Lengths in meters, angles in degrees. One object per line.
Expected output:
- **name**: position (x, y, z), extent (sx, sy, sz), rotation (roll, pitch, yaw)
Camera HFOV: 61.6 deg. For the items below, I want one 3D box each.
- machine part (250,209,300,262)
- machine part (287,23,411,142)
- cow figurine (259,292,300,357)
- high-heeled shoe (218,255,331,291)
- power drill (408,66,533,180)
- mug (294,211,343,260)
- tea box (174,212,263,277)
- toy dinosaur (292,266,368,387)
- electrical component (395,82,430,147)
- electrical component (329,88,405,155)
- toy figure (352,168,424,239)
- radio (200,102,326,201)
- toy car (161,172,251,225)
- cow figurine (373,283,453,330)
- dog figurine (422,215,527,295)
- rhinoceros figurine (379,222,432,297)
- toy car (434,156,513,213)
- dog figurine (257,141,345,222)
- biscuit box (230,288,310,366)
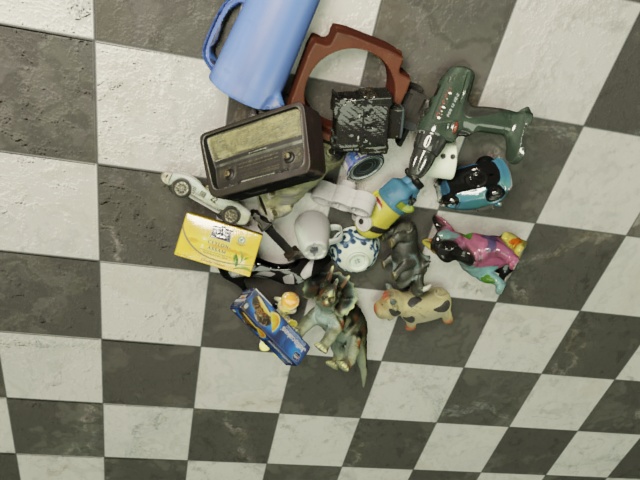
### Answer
- **machine part**: position (-0.102, -0.014, 1.189), extent (0.039, 0.084, 0.138), rotation (-44, 106, -7)
- **machine part**: position (0.052, -0.288, 1.021), extent (0.201, 0.087, 0.200), rotation (14, 122, -17)
- **cow figurine**: position (-0.097, 0.197, 1.341), extent (0.068, 0.098, 0.167), rotation (22, 100, -14)
- **high-heeled shoe**: position (-0.109, 0.042, 1.247), extent (0.249, 0.086, 0.145), rotation (-24, 105, -1)
- **power drill**: position (0.295, -0.208, 1.051), extent (0.207, 0.086, 0.232), rotation (14, 92, 3)
- **mug**: position (-0.002, -0.004, 1.195), extent (0.110, 0.107, 0.080), rotation (2, 125, -4)
- **tea box**: position (-0.218, 0.008, 1.169), extent (0.170, 0.068, 0.098), rotation (16, 93, -5)
- **toy dinosaur**: position (0.057, 0.211, 1.338), extent (0.192, 0.131, 0.404), rotation (-55, 139, -15)
- **electrical component**: position (0.166, -0.249, 1.068), extent (0.048, 0.075, 0.119), rotation (17, 123, -18)
- **electrical component**: position (0.085, -0.218, 0.987), extent (0.134, 0.058, 0.114), rotation (-4, 126, -3)
- **toy figure**: position (0.151, -0.074, 1.181), extent (0.180, 0.082, 0.089), rotation (-41, 118, 17)
- **radio**: position (-0.106, -0.156, 0.991), extent (0.230, 0.073, 0.131), rotation (-12, 83, 27)
- **toy car**: position (-0.239, -0.090, 1.128), extent (0.201, 0.074, 0.056), rotation (30, 88, -23)
- **cow figurine**: position (0.232, 0.162, 1.347), extent (0.195, 0.085, 0.127), rotation (-9, 130, 3)
- **dog figurine**: position (0.356, 0.015, 1.256), extent (0.219, 0.191, 0.108), rotation (30, 126, 15)
- **rhinoceros figurine**: position (0.205, 0.047, 1.264), extent (0.112, 0.073, 0.190), rotation (-21, 111, -14)
- **toy car**: position (0.337, -0.104, 1.169), extent (0.162, 0.109, 0.102), rotation (-18, 142, 16)
- **dog figurine**: position (-0.038, -0.127, 1.126), extent (0.191, 0.121, 0.172), rotation (-22, 167, -16)
- **biscuit box**: position (-0.112, 0.201, 1.230), extent (0.202, 0.059, 0.063), rotation (48, 149, -16)
